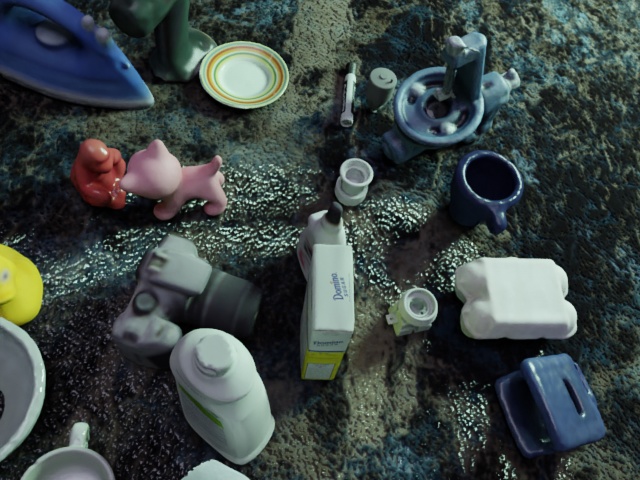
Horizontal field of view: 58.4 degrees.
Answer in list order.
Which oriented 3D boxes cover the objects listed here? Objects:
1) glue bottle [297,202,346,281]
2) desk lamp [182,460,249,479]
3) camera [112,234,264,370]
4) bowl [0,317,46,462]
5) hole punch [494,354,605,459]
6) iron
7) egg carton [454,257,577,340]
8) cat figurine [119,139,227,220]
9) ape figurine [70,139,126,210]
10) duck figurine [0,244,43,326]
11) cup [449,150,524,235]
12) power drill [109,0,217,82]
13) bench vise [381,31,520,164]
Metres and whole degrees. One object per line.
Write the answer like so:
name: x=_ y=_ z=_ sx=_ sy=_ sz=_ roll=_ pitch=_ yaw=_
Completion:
glue bottle: x=0.006 y=0.002 z=0.664 sx=0.037 sy=0.173 sz=0.078 roll=-21 pitch=68 yaw=-18
desk lamp: x=-0.045 y=0.291 z=0.486 sx=0.203 sy=0.213 sz=0.118 roll=28 pitch=62 yaw=6
camera: x=-0.141 y=0.075 z=0.646 sx=0.137 sy=0.101 sz=0.143 roll=18 pitch=62 yaw=1
bowl: x=-0.358 y=0.164 z=0.581 sx=0.167 sy=0.075 sz=0.167 roll=4 pitch=63 yaw=-7
hole punch: x=0.272 y=0.184 z=0.658 sx=0.101 sy=0.091 sz=0.108 roll=-11 pitch=65 yaw=-14
iron: x=-0.348 y=-0.276 z=0.771 sx=0.258 sy=0.141 sz=0.119 roll=22 pitch=62 yaw=3
egg carton: x=0.244 y=0.076 z=0.722 sx=0.150 sy=0.069 sz=0.107 roll=1 pitch=63 yaw=-8
cat figurine: x=-0.180 y=-0.079 z=0.709 sx=0.128 sy=0.118 sz=0.067 roll=-10 pitch=65 yaw=-13
ape figurine: x=-0.276 y=-0.089 z=0.714 sx=0.076 sy=0.092 sz=0.078 roll=27 pitch=62 yaw=6
duck figurine: x=-0.362 y=0.040 z=0.638 sx=0.078 sy=0.086 sz=0.104 roll=-27 pitch=70 yaw=-20
cup: x=0.215 y=-0.047 z=0.766 sx=0.092 sy=0.095 sz=0.117 roll=-3 pitch=63 yaw=-10
power drill: x=-0.192 y=-0.331 z=0.785 sx=0.075 sy=0.208 sz=0.230 roll=27 pitch=62 yaw=6
bench vise: x=0.186 y=-0.212 z=0.776 sx=0.121 sy=0.220 sz=0.208 roll=41 pitch=65 yaw=13
